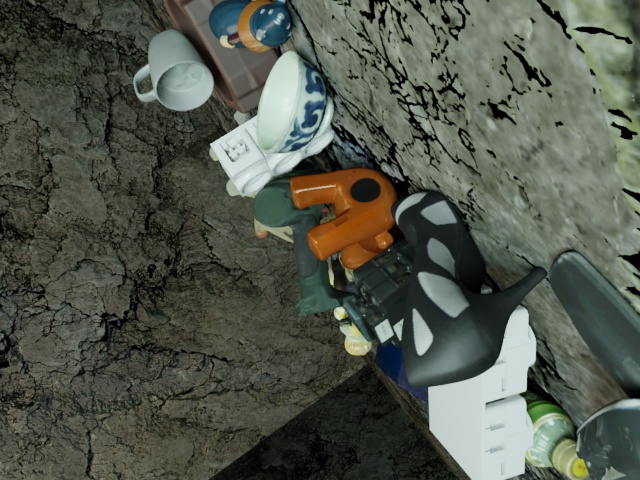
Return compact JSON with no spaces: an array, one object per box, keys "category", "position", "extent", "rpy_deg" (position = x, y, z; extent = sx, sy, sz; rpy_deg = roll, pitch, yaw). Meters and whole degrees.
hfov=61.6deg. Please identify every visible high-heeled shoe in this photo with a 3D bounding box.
[{"category":"high-heeled shoe","position":[0.089,0.036,0.495],"extent":[0.086,0.145,0.249],"rpy_deg":[59,171,-26]}]

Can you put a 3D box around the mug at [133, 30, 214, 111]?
[{"category":"mug","position":[-0.213,-0.242,0.766],"extent":[0.080,0.110,0.107],"rpy_deg":[53,-169,-56]}]

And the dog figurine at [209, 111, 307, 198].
[{"category":"dog figurine","position":[-0.061,-0.122,0.896],"extent":[0.190,0.121,0.172],"rpy_deg":[8,-131,-55]}]

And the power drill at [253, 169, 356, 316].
[{"category":"power drill","position":[-0.002,-0.002,0.772],"extent":[0.232,0.086,0.207],"rpy_deg":[-9,-88,-65]}]

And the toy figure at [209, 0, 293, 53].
[{"category":"toy figure","position":[-0.074,-0.247,0.613],"extent":[0.155,0.058,0.064],"rpy_deg":[30,114,47]}]

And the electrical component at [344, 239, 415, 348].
[{"category":"electrical component","position":[0.096,0.061,0.623],"extent":[0.058,0.134,0.114],"rpy_deg":[49,169,43]}]

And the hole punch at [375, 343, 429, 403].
[{"category":"hole punch","position":[0.137,0.141,0.702],"extent":[0.092,0.142,0.116],"rpy_deg":[11,-166,-18]}]

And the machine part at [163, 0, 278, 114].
[{"category":"machine part","position":[-0.140,-0.294,0.776],"extent":[0.200,0.087,0.202],"rpy_deg":[59,174,-29]}]

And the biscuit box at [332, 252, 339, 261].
[{"category":"biscuit box","position":[0.026,-0.004,1.136],"extent":[0.202,0.059,0.063],"rpy_deg":[57,174,-14]}]

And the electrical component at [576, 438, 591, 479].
[{"category":"electrical component","position":[0.308,0.260,0.577],"extent":[0.094,0.021,0.063],"rpy_deg":[55,174,-3]}]

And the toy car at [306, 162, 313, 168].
[{"category":"toy car","position":[-0.061,-0.115,1.084],"extent":[0.053,0.089,0.202],"rpy_deg":[60,173,-1]}]

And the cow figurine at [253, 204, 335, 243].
[{"category":"cow figurine","position":[-0.034,-0.040,0.940],"extent":[0.195,0.085,0.127],"rpy_deg":[23,142,30]}]

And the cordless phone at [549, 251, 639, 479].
[{"category":"cordless phone","position":[0.208,0.106,0.372],"extent":[0.146,0.089,0.184],"rpy_deg":[65,180,-59]}]

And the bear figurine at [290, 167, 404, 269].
[{"category":"bear figurine","position":[0.049,-0.004,0.698],"extent":[0.195,0.132,0.120],"rpy_deg":[76,175,-58]}]

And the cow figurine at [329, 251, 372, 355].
[{"category":"cow figurine","position":[0.058,0.104,0.898],"extent":[0.098,0.068,0.167],"rpy_deg":[92,168,-68]}]
